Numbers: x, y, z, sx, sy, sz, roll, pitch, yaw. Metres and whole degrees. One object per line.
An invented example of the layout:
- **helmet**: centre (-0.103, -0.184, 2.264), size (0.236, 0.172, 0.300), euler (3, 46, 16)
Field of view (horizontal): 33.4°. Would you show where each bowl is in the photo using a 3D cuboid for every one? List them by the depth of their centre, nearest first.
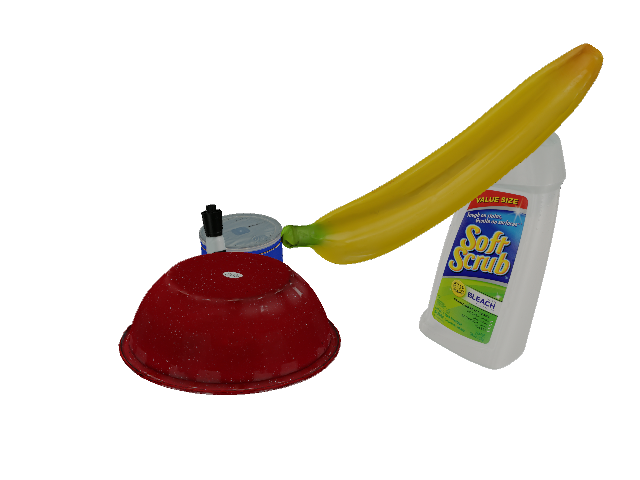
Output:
- **bowl**: centre (-0.065, 0.050, 0.770), size (0.162, 0.055, 0.162), euler (1, 21, -1)

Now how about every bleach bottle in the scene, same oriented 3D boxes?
- **bleach bottle**: centre (0.156, -0.012, 0.948), size (0.103, 0.251, 0.067), euler (28, 37, 33)

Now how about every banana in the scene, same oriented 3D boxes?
- **banana**: centre (0.071, -0.038, 0.592), size (0.198, 0.037, 0.069), euler (-33, -11, 0)

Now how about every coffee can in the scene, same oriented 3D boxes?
- **coffee can**: centre (-0.096, 0.050, 1.339), size (0.103, 0.140, 0.103), euler (-2, 25, 1)

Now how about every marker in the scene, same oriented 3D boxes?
- **marker**: centre (-0.093, 0.027, 0.977), size (0.020, 0.121, 0.020), euler (-6, 10, 1)
